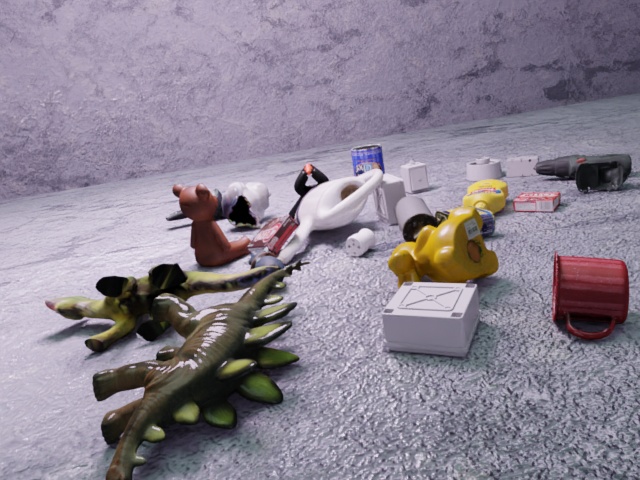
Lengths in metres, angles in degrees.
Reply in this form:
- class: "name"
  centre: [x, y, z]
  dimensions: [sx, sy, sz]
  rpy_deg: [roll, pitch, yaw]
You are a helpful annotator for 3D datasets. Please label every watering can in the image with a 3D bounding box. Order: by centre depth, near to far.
- class: "watering can"
  centre: [0.004, -0.061, 1.219]
  dimensions: [0.352, 0.103, 0.223]
  rpy_deg: [-39, 13, -20]

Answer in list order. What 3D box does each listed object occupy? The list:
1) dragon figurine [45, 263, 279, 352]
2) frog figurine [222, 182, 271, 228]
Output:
- class: "dragon figurine"
  centre: [-0.282, 0.088, 0.925]
  dimensions: [0.411, 0.121, 0.244]
  rpy_deg: [-11, 8, -10]
- class: "frog figurine"
  centre: [-0.208, -0.112, 1.468]
  dimensions: [0.121, 0.136, 0.163]
  rpy_deg: [-33, 25, 26]
